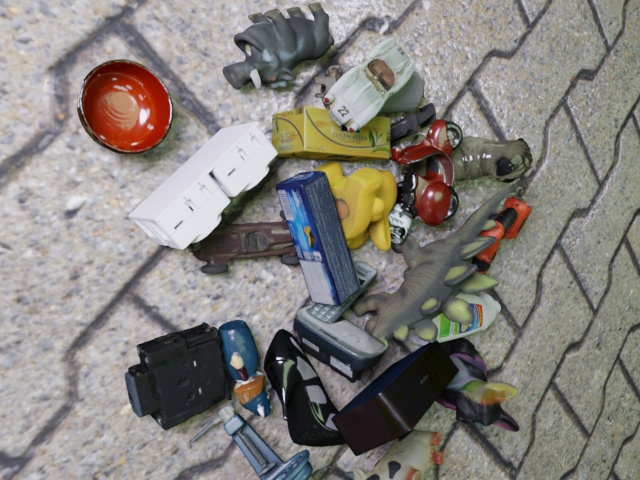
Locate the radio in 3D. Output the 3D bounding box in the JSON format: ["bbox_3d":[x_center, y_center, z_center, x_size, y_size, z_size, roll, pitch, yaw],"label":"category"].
[{"bbox_3d":[0.127,0.255,0.886,0.073,0.131,0.229,56,34,11],"label":"radio"}]

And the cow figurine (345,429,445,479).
[{"bbox_3d":[0.133,0.424,0.982,0.195,0.127,0.085,-37,116,-43],"label":"cow figurine"}]

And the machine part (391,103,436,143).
[{"bbox_3d":[0.162,-0.207,0.966,0.139,0.084,0.039,-34,95,-41],"label":"machine part"}]

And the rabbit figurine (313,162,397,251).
[{"bbox_3d":[0.079,-0.059,0.893,0.173,0.122,0.162,-31,116,-50],"label":"rabbit figurine"}]

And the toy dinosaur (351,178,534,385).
[{"bbox_3d":[0.209,0.056,0.942,0.105,0.199,0.471,48,69,-33],"label":"toy dinosaur"}]

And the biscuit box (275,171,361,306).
[{"bbox_3d":[-0.002,-0.002,0.818,0.063,0.059,0.202,-34,115,-42],"label":"biscuit box"}]

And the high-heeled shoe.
[{"bbox_3d":[-0.019,0.252,0.894,0.248,0.086,0.145,53,26,-50],"label":"high-heeled shoe"}]

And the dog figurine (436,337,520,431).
[{"bbox_3d":[0.291,0.271,1.010,0.191,0.219,0.108,-13,105,-34],"label":"dog figurine"}]

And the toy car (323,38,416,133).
[{"bbox_3d":[0.076,-0.233,0.803,0.073,0.056,0.202,48,54,-11],"label":"toy car"}]

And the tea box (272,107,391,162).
[{"bbox_3d":[0.019,-0.162,0.845,0.169,0.098,0.068,-1,94,-34],"label":"tea box"}]

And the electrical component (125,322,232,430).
[{"bbox_3d":[-0.198,0.190,0.744,0.134,0.058,0.114,-18,103,-34],"label":"electrical component"}]

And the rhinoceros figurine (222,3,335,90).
[{"bbox_3d":[-0.063,-0.283,0.796,0.190,0.073,0.111,-35,124,-31],"label":"rhinoceros figurine"}]

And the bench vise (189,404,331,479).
[{"bbox_3d":[-0.071,0.345,0.800,0.129,0.223,0.240,-39,83,-9],"label":"bench vise"}]

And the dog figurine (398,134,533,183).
[{"bbox_3d":[0.258,-0.139,0.965,0.172,0.191,0.121,-28,110,-29],"label":"dog figurine"}]

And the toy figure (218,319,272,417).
[{"bbox_3d":[-0.112,0.196,0.806,0.064,0.058,0.154,-30,110,-55],"label":"toy figure"}]

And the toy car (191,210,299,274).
[{"bbox_3d":[-0.094,0.000,0.807,0.202,0.053,0.089,-3,94,-35],"label":"toy car"}]

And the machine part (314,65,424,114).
[{"bbox_3d":[0.089,-0.250,0.901,0.243,0.079,0.079,-10,100,-36],"label":"machine part"}]

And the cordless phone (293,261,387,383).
[{"bbox_3d":[0.061,0.122,0.877,0.184,0.147,0.088,-46,149,-29],"label":"cordless phone"}]

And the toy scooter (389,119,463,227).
[{"bbox_3d":[0.171,-0.108,0.896,0.135,0.075,0.183,-8,110,-32],"label":"toy scooter"}]
